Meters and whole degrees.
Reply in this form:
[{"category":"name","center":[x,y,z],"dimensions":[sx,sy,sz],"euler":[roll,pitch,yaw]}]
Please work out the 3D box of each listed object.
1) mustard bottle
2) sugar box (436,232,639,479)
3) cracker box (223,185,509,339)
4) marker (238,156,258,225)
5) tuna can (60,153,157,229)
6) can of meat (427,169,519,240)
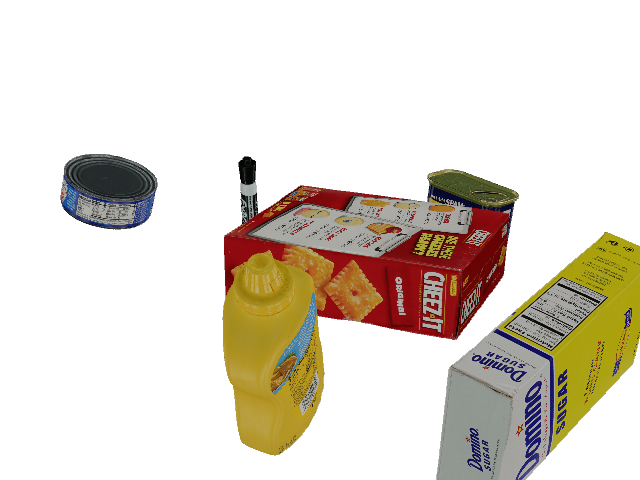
[{"category":"mustard bottle","center":[-0.034,0.073,0.773],"dimensions":[0.058,0.096,0.191],"euler":[19,-34,16]},{"category":"sugar box","center":[0.138,0.075,0.633],"dimensions":[0.048,0.093,0.175],"euler":[24,41,30]},{"category":"cracker box","center":[0.044,0.015,0.955],"dimensions":[0.214,0.072,0.164],"euler":[9,22,22]},{"category":"marker","center":[-0.077,-0.037,1.156],"dimensions":[0.020,0.121,0.020],"euler":[-1,34,0]},{"category":"tuna can","center":[-0.195,-0.045,0.984],"dimensions":[0.086,0.034,0.086],"euler":[12,28,-7]},{"category":"can of meat","center":[0.162,-0.022,1.179],"dimensions":[0.057,0.084,0.102],"euler":[-17,31,-43]}]
